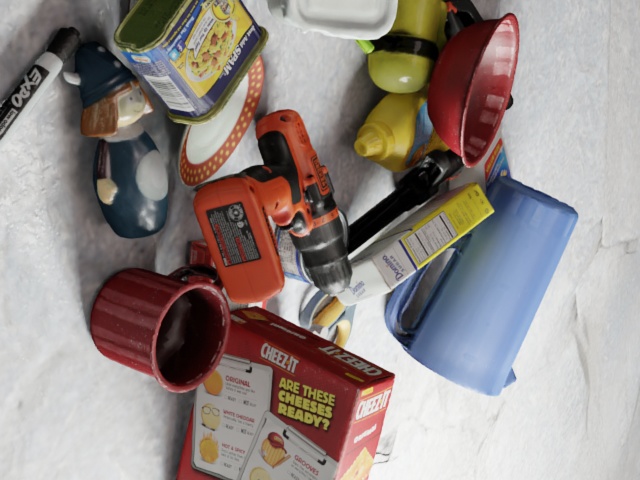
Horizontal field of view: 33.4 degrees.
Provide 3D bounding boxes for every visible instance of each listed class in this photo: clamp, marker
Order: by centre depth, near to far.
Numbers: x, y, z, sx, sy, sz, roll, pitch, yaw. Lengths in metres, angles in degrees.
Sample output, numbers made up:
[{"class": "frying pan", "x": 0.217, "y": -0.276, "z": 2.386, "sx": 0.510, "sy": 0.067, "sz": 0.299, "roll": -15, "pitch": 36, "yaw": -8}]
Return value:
[{"class": "marker", "x": -0.209, "y": -0.106, "z": 0.766, "sx": 0.121, "sy": 0.020, "sz": 0.020, "roll": -60, "pitch": 142, "yaw": -22}, {"class": "clamp", "x": 0.099, "y": -0.052, "z": 1.168, "sx": 0.165, "sy": 0.036, "sz": 0.209, "roll": -40, "pitch": 175, "yaw": 24}, {"class": "clamp", "x": 0.182, "y": -0.240, "z": 1.247, "sx": 0.171, "sy": 0.039, "sz": 0.120, "roll": 39, "pitch": 42, "yaw": -46}]

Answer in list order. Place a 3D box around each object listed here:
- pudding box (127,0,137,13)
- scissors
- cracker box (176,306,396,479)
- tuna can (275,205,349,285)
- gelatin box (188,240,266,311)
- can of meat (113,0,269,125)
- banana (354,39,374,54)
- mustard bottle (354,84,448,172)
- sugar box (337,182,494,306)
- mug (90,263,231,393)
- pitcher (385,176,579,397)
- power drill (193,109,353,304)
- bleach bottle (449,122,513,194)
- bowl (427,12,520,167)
[{"class": "pudding box", "x": -0.109, "y": -0.200, "z": 0.858, "sx": 0.089, "sy": 0.039, "sz": 0.113, "roll": -4, "pitch": 103, "yaw": -53}, {"class": "scissors", "x": 0.044, "y": 0.064, "z": 1.186, "sx": 0.201, "sy": 0.016, "sz": 0.096, "roll": -32, "pitch": 128, "yaw": -45}, {"class": "cracker box", "x": -0.037, "y": 0.188, "z": 0.958, "sx": 0.071, "sy": 0.164, "sz": 0.214, "roll": -10, "pitch": 119, "yaw": -55}, {"class": "tuna can", "x": -0.007, "y": 0.001, "z": 1.075, "sx": 0.085, "sy": 0.034, "sz": 0.086, "roll": -24, "pitch": 120, "yaw": -49}, {"class": "gelatin box", "x": -0.084, "y": 0.035, "z": 0.982, "sx": 0.089, "sy": 0.030, "sz": 0.073, "roll": -11, "pitch": 111, "yaw": -52}, {"class": "can of meat", "x": -0.097, "y": -0.153, "z": 0.807, "sx": 0.102, "sy": 0.058, "sz": 0.084, "roll": -59, "pitch": 139, "yaw": -20}, {"class": "banana", "x": 0.048, "y": -0.284, "z": 1.026, "sx": 0.069, "sy": 0.037, "sz": 0.198, "roll": 17, "pitch": 97, "yaw": -22}, {"class": "mustard bottle", "x": 0.099, "y": -0.125, "z": 1.158, "sx": 0.191, "sy": 0.058, "sz": 0.096, "roll": -29, "pitch": 141, "yaw": -46}, {"class": "sugar box", "x": 0.097, "y": 0.004, "z": 1.135, "sx": 0.176, "sy": 0.094, "sz": 0.048, "roll": -37, "pitch": 97, "yaw": -33}, {"class": "mug", "x": -0.127, "y": 0.062, "z": 0.884, "sx": 0.117, "sy": 0.082, "sz": 0.093, "roll": -53, "pitch": 139, "yaw": -30}, {"class": "pitcher", "x": 0.194, "y": 0.048, "z": 1.254, "sx": 0.149, "sy": 0.145, "sz": 0.243, "roll": 11, "pitch": 107, "yaw": -59}, {"class": "power drill", "x": -0.034, "y": -0.011, "z": 0.943, "sx": 0.184, "sy": 0.057, "sz": 0.187, "roll": 69, "pitch": 23, "yaw": -12}, {"class": "bleach bottle", "x": 0.195, "y": -0.069, "z": 1.315, "sx": 0.102, "sy": 0.068, "sz": 0.251, "roll": -43, "pitch": 131, "yaw": -34}, {"class": "bowl", "x": 0.153, "y": -0.160, "z": 1.099, "sx": 0.161, "sy": 0.055, "sz": 0.162, "roll": -51, "pitch": 151, "yaw": -43}]
